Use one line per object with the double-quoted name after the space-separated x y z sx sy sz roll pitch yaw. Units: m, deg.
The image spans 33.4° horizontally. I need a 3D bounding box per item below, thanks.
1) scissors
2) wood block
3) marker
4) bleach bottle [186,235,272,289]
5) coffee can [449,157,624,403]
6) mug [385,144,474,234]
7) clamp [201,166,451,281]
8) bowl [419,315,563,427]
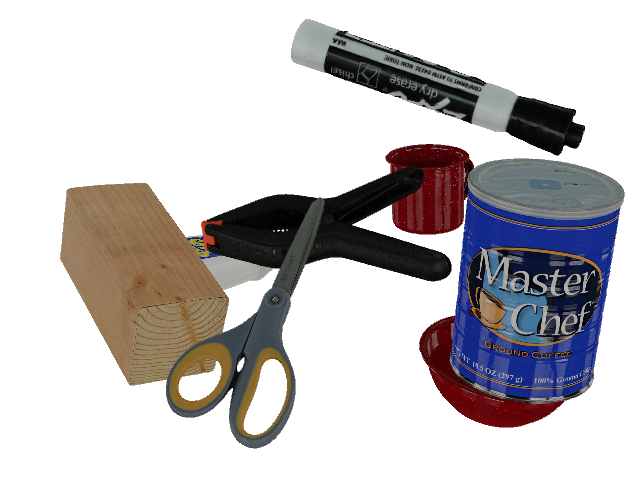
-0.051 0.050 0.742 0.096 0.201 0.016 0 -36 7 "scissors"
-0.177 0.035 1.041 0.090 0.091 0.206 -6 36 -31 "wood block"
0.046 -0.061 0.427 0.121 0.020 0.020 21 5 13 "marker"
-0.148 0.027 1.290 0.250 0.068 0.103 -14 30 -43 "bleach bottle"
0.146 0.025 0.735 0.103 0.140 0.103 2 22 -1 "coffee can"
0.130 -0.060 1.212 0.117 0.081 0.093 -19 27 -36 "mug"
0.005 -0.016 0.925 0.210 0.036 0.164 -1 31 4 "clamp"
0.173 0.134 1.044 0.162 0.055 0.162 5 26 -3 "bowl"
